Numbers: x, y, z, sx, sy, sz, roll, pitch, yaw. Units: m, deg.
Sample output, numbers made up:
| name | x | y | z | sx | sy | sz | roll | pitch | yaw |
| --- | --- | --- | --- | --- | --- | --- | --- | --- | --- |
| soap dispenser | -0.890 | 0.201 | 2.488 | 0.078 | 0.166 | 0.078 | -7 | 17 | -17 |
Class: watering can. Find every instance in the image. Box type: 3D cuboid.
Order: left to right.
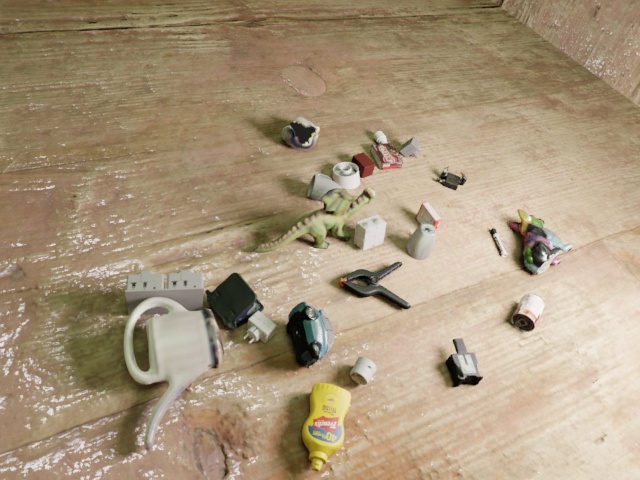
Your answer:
| name | x | y | z | sx | sy | sz | roll | pitch | yaw |
| --- | --- | --- | --- | --- | --- | --- | --- | --- | --- |
| watering can | -0.336 | 0.288 | 1.210 | 0.225 | 0.102 | 0.354 | -7 | 60 | -21 |

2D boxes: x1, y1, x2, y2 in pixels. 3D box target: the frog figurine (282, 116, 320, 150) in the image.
| name | x | y | z | sx | sy | sz | roll | pitch | yaw |
| --- | --- | --- | --- | --- | --- | --- | --- | --- | --- |
| frog figurine | -0.077 | -0.400 | 1.935 | 0.138 | 0.121 | 0.161 | -11 | 15 | -12 |

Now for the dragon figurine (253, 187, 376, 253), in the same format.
| name | x | y | z | sx | sy | sz | roll | pitch | yaw |
| --- | --- | --- | --- | --- | --- | --- | --- | --- | --- |
| dragon figurine | 0.005 | -0.078 | 1.544 | 0.414 | 0.237 | 0.124 | -19 | 60 | -31 |
